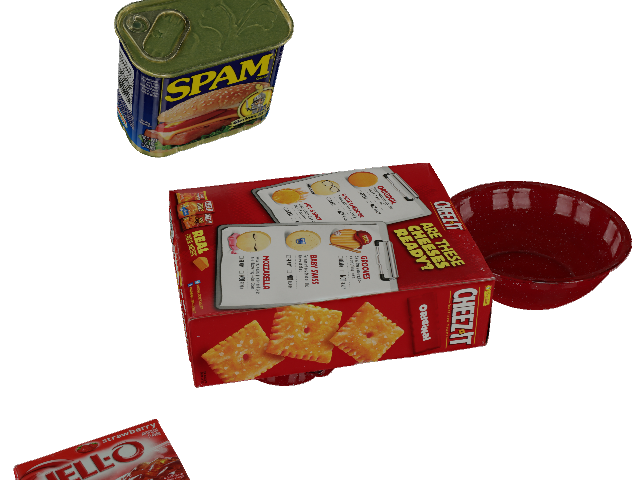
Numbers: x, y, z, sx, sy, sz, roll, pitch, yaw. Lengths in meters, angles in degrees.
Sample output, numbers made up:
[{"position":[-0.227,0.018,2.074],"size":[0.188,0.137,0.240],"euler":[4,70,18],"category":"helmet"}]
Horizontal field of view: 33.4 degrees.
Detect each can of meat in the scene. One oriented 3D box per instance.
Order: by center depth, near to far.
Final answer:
[{"position":[-0.074,-0.103,0.650],"size":[0.102,0.057,0.084],"euler":[-20,-25,-23],"category":"can of meat"}]

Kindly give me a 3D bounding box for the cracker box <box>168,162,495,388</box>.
[{"position":[0.001,0.021,0.795],"size":[0.213,0.072,0.164],"euler":[-7,36,-9],"category":"cracker box"}]

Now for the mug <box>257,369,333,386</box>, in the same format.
[{"position":[-0.026,0.090,1.021],"size":[0.117,0.081,0.093],"euler":[25,33,37],"category":"mug"}]

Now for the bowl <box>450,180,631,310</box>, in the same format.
[{"position":[0.177,0.011,0.907],"size":[0.162,0.055,0.162],"euler":[1,33,-1],"category":"bowl"}]

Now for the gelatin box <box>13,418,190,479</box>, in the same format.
[{"position":[-0.122,0.143,0.604],"size":[0.089,0.030,0.073],"euler":[-15,28,-20],"category":"gelatin box"}]
